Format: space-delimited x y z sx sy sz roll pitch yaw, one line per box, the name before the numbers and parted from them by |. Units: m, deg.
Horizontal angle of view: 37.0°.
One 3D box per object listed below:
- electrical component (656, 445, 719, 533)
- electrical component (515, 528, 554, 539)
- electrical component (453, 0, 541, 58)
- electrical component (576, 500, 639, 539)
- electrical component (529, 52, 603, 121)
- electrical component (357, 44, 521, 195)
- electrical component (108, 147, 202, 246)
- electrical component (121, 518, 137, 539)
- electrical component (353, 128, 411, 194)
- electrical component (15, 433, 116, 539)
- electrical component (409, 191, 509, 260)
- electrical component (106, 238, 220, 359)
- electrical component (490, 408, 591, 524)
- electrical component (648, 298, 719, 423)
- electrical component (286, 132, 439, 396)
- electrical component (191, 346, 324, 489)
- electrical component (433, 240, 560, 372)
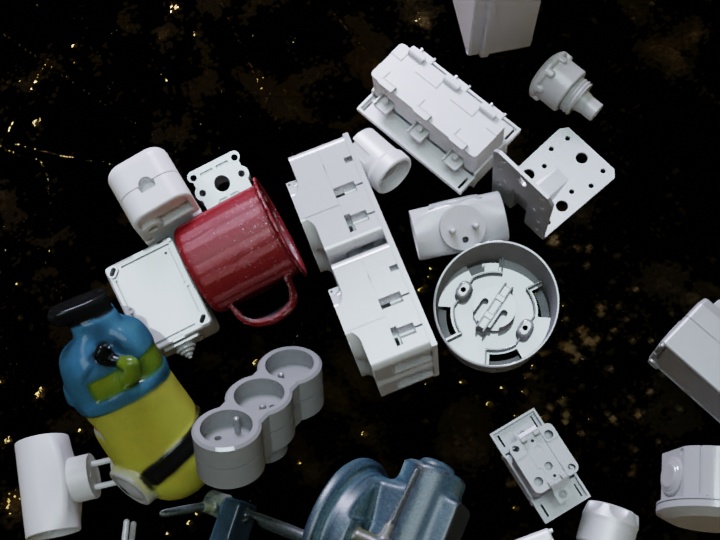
electrical component | 0.264 0.165 0.805 0.080 0.080 0.051 5 67 7
electrical component | 0.121 0.230 0.787 0.061 0.096 0.061 -20 72 -1
electrical component | 0.117 -0.245 0.932 0.057 0.113 0.078 -11 71 -2
electrical component | 0.185 0.209 0.816 0.043 0.043 0.062 17 76 10
electrical component | 0.182 -0.155 0.935 0.062 0.048 0.048 41 80 9
electrical component | 0.067 -0.135 0.927 0.121 0.063 0.078 41 80 16
electrical component | -0.171 -0.060 0.906 0.054 0.095 0.059 -31 72 -5
electrical component | -0.181 0.231 0.829 0.047 0.065 0.076 1 72 6
electrical component | 0.015 -0.095 0.932 0.040 0.040 0.046 -41 68 -8
electrical component | -0.234 0.170 0.865 0.079 0.043 0.077 -13 71 0
electrical component | 0.083 -0.036 0.887 0.077 0.079 0.044 -13 95 1
electrical component | -0.160 0.032 0.898 0.062 0.061 0.096 -27 80 -4
electrical component | 0.140 0.148 0.829 0.042 0.063 0.081 -30 72 -6
electrical component | 0.285 0.075 0.841 0.061 0.061 0.096 -44 74 -9
electrical component | 0.000 0.000 0.867 0.060 0.105 0.186 -22 72 -2
electrical component | -0.076 0.126 0.843 0.052 0.073 0.138 15 35 26
electrical component | 0.109 0.032 0.869 0.099 0.064 0.099 -2 72 5
